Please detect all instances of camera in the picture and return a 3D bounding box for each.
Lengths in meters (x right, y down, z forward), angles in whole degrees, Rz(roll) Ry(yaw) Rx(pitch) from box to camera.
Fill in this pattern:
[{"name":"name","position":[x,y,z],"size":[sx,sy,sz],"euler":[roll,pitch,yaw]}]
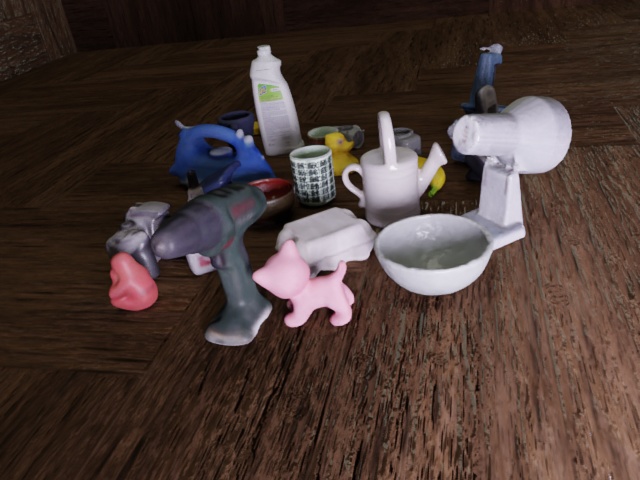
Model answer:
[{"name":"camera","position":[-0.267,-0.007,0.969],"size":[0.136,0.101,0.143],"euler":[1,30,16]}]

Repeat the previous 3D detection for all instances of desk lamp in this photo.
[{"name":"desk lamp","position":[0.279,-0.106,0.892],"size":[0.204,0.214,0.117],"euler":[-22,32,-23]}]

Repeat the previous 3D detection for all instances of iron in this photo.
[{"name":"iron","position":[-0.207,-0.187,1.235],"size":[0.257,0.142,0.119],"euler":[7,32,25]}]

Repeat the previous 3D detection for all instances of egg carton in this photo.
[{"name":"egg carton","position":[0.008,0.003,0.914],"size":[0.150,0.069,0.107],"euler":[-21,31,-22]}]

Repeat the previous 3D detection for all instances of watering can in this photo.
[{"name":"watering can","position":[0.127,-0.130,0.992],"size":[0.173,0.194,0.100],"euler":[-16,30,-14]}]

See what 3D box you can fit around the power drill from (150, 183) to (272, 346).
[{"name":"power drill","position":[-0.128,0.030,0.756],"size":[0.075,0.209,0.230],"euler":[2,31,18]}]

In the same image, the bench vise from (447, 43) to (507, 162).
[{"name":"bench vise","position":[0.341,-0.277,1.175],"size":[0.121,0.220,0.208],"euler":[8,33,26]}]

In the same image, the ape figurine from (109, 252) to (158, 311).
[{"name":"ape figurine","position":[-0.289,0.058,0.868],"size":[0.075,0.092,0.078],"euler":[14,36,34]}]

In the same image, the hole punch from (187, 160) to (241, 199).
[{"name":"hole punch","position":[-0.207,-0.103,1.136],"size":[0.101,0.091,0.109],"euler":[1,30,16]}]

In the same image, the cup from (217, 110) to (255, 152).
[{"name":"cup","position":[-0.200,-0.257,1.406],"size":[0.091,0.095,0.117],"euler":[-9,29,-1]}]

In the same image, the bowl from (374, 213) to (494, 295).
[{"name":"bowl","position":[0.163,0.030,0.821],"size":[0.167,0.075,0.167],"euler":[-6,29,4]}]

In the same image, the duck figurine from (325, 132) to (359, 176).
[{"name":"duck figurine","position":[0.031,-0.190,1.237],"size":[0.104,0.086,0.077],"euler":[3,31,19]}]

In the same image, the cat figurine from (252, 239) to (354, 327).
[{"name":"cat figurine","position":[-0.022,0.055,0.779],"size":[0.127,0.118,0.067],"euler":[-5,29,6]}]

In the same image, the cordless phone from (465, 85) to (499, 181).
[{"name":"cordless phone","position":[0.340,-0.211,1.094],"size":[0.093,0.185,0.148],"euler":[15,37,35]}]

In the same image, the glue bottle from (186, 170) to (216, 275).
[{"name":"glue bottle","position":[-0.189,-0.031,0.917],"size":[0.078,0.173,0.037],"euler":[-23,32,-24]}]
